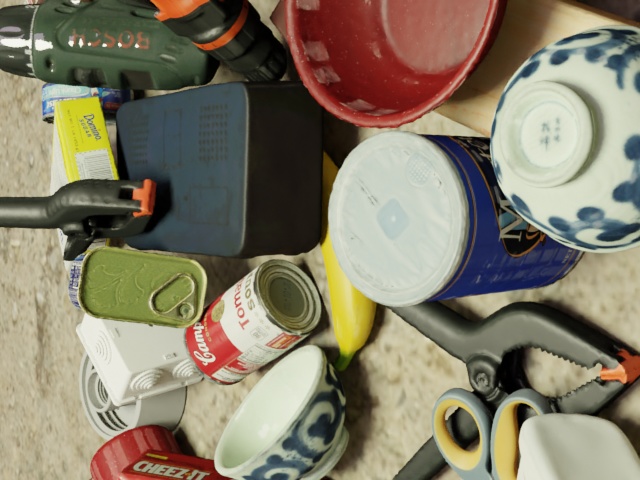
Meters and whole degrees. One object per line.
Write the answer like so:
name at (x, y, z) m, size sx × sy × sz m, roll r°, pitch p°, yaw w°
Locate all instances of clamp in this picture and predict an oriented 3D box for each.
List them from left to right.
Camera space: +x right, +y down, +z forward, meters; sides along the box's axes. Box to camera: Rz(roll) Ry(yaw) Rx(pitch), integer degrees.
clamp at (-0.194, -0.016, 0.881) m, size 0.172 × 0.120 × 0.039 m, roll -5°, pitch 74°, yaw 28°
clamp at (0.111, 0.081, 0.720) m, size 0.210 × 0.036 × 0.164 m, roll -18°, pitch 88°, yaw 42°

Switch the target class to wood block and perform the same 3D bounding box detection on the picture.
wood block at (0.155, -0.092, 0.636) m, size 0.206 × 0.090 × 0.090 m, roll 33°, pitch 113°, yaw 39°

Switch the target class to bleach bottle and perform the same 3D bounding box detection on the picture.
bleach bottle at (0.142, 0.238, 0.667) m, size 0.102 × 0.068 × 0.251 m, roll -101°, pitch 16°, yaw -61°

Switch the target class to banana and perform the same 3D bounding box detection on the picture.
banana at (0.008, 0.000, 0.819) m, size 0.070 × 0.037 × 0.198 m, roll -21°, pitch 78°, yaw 44°

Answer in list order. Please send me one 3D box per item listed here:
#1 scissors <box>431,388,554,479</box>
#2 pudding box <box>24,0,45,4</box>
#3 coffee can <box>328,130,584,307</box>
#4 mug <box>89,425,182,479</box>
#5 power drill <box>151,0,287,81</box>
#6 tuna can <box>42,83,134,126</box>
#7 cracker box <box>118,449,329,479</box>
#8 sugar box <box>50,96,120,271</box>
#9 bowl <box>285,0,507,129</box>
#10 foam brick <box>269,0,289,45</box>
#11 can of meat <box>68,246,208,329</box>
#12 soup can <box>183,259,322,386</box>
scissors at (0.110, 0.183, 0.718) m, size 0.096 × 0.016 × 0.202 m, roll 22°, pitch 118°, yaw 30°
pudding box at (-0.218, -0.191, 0.977) m, size 0.090 × 0.113 × 0.039 m, roll -54°, pitch 53°, yaw 31°
coffee can at (0.090, -0.015, 0.668) m, size 0.103 × 0.140 × 0.103 m, roll 3°, pitch 94°, yaw 44°
mug at (-0.166, 0.225, 0.952) m, size 0.081 × 0.117 × 0.093 m, roll 57°, pitch 162°, yaw 32°
power drill at (-0.079, -0.231, 0.819) m, size 0.057 × 0.184 × 0.187 m, roll -15°, pitch 57°, yaw 28°
tuna can at (-0.216, -0.128, 0.997) m, size 0.086 × 0.085 × 0.034 m, roll -3°, pitch 88°, yaw 44°
cracker box at (-0.083, 0.290, 0.852) m, size 0.164 × 0.072 × 0.214 m, roll 7°, pitch 99°, yaw 12°
sugar box at (-0.218, -0.047, 0.982) m, size 0.176 × 0.048 × 0.093 m, roll 120°, pitch 137°, yaw -64°
bowl at (0.054, -0.145, 0.628) m, size 0.162 × 0.055 × 0.162 m, roll 1°, pitch 92°, yaw 44°
foam brick at (0.010, -0.160, 0.799) m, size 0.078 × 0.051 × 0.053 m, roll 55°, pitch 126°, yaw 28°
can of meat at (-0.153, 0.039, 0.879) m, size 0.084 × 0.102 × 0.057 m, roll 177°, pitch 101°, yaw -69°
soup can at (-0.055, 0.067, 0.863) m, size 0.102 × 0.068 × 0.068 m, roll -37°, pitch 67°, yaw 38°
